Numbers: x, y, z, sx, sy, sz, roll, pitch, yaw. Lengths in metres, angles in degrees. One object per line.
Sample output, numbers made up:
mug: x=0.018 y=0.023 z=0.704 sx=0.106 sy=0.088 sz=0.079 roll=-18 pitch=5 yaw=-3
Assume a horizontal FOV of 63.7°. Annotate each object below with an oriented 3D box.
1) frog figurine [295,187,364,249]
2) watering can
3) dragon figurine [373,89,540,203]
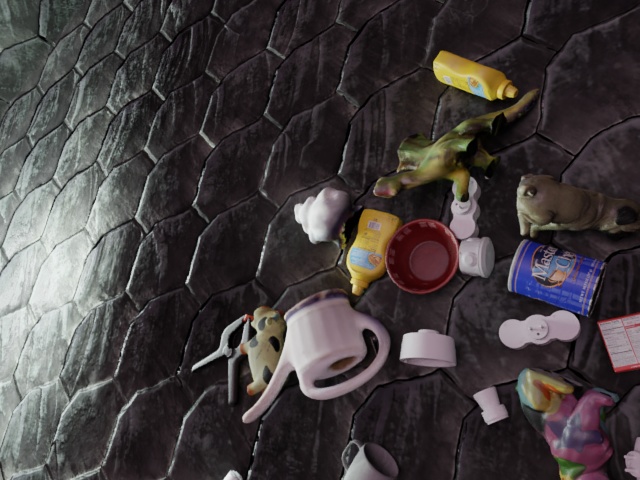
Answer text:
frog figurine: x=0.004 y=-0.061 z=1.213 sx=0.160 sy=0.123 sz=0.136 roll=24 pitch=106 yaw=22
watering can: x=-0.025 y=0.237 z=1.096 sx=0.347 sy=0.102 sz=0.229 roll=-24 pitch=52 yaw=6
dragon figurine: x=0.270 y=-0.208 z=1.106 sx=0.416 sy=0.120 sz=0.244 roll=-43 pitch=37 yaw=-23
